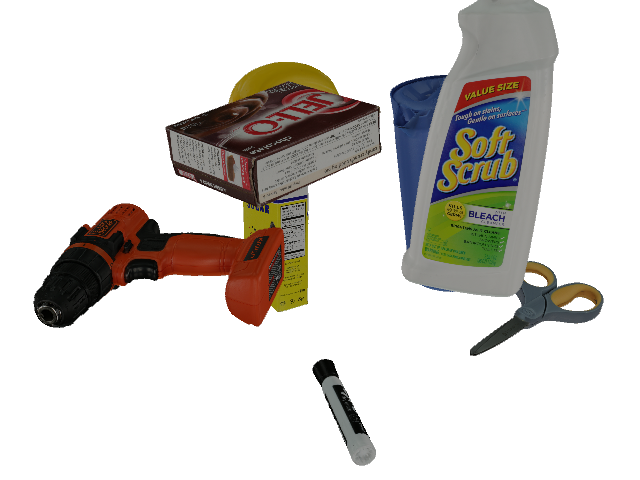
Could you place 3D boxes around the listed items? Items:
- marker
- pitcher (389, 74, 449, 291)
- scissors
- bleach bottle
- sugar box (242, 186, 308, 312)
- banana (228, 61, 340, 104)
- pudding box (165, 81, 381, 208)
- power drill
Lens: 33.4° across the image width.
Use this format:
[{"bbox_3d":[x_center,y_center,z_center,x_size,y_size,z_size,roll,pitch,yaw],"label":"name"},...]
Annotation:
[{"bbox_3d":[0.017,0.130,0.834,0.020,0.020,0.121,0,28,-17],"label":"marker"},{"bbox_3d":[0.162,-0.071,1.266,0.149,0.243,0.145,-3,25,3],"label":"pitcher"},{"bbox_3d":[0.177,0.058,0.969,0.201,0.016,0.096,-9,37,-38],"label":"scissors"},{"bbox_3d":[0.124,-0.085,0.823,0.103,0.251,0.068,9,23,15],"label":"bleach bottle"},{"bbox_3d":[-0.051,-0.019,1.191,0.048,0.176,0.093,-15,28,-25],"label":"sugar box"},{"bbox_3d":[-0.035,-0.136,0.984,0.070,0.037,0.197,37,29,20],"label":"banana"},{"bbox_3d":[-0.029,-0.066,0.700,0.113,0.039,0.090,-29,34,-35],"label":"pudding box"},{"bbox_3d":[-0.134,0.027,0.923,0.188,0.057,0.184,7,29,11],"label":"power drill"}]
